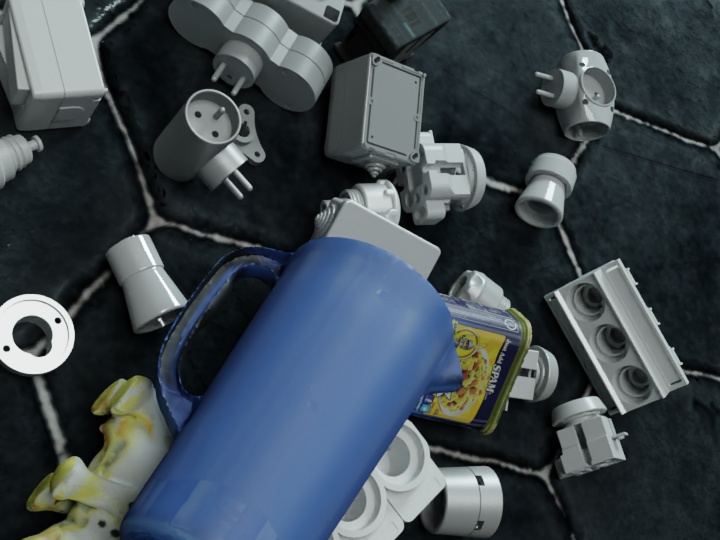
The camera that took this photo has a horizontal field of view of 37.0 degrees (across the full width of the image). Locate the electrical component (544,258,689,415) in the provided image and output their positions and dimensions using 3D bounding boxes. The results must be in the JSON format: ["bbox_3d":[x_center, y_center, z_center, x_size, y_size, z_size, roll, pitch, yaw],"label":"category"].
[{"bbox_3d":[0.230,0.057,0.954,0.063,0.079,0.121,-25,86,-55],"label":"electrical component"}]

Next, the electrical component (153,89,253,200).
[{"bbox_3d":[-0.111,-0.087,0.810,0.079,0.077,0.044,49,58,-6],"label":"electrical component"}]

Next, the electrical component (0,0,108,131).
[{"bbox_3d":[-0.230,-0.156,0.778,0.061,0.062,0.096,-10,78,-31],"label":"electrical component"}]

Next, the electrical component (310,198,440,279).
[{"bbox_3d":[0.000,0.000,0.838,0.100,0.048,0.099,28,91,-19],"label":"electrical component"}]

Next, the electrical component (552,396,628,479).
[{"bbox_3d":[0.191,0.140,0.911,0.048,0.066,0.055,24,47,-59],"label":"electrical component"}]

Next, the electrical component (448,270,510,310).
[{"bbox_3d":[0.106,0.032,0.908,0.062,0.043,0.043,37,59,-15],"label":"electrical component"}]

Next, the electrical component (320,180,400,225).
[{"bbox_3d":[-0.001,-0.049,0.878,0.062,0.048,0.048,-4,74,-23],"label":"electrical component"}]

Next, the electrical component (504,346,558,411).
[{"bbox_3d":[0.131,0.085,0.900,0.055,0.048,0.066,11,84,-25],"label":"electrical component"}]

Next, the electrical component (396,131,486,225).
[{"bbox_3d":[0.070,-0.079,0.919,0.057,0.058,0.078,-3,74,-27],"label":"electrical component"}]

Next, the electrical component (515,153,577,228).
[{"bbox_3d":[0.170,-0.073,0.979,0.045,0.045,0.055,33,60,-15],"label":"electrical component"}]

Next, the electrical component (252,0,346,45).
[{"bbox_3d":[-0.063,-0.258,0.910,0.109,0.056,0.108,25,63,-20],"label":"electrical component"}]

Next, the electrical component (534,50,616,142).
[{"bbox_3d":[0.201,-0.171,1.032,0.079,0.044,0.077,10,68,-26],"label":"electrical component"}]

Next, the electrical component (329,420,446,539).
[{"bbox_3d":[-0.019,0.169,0.779,0.150,0.062,0.089,-39,93,-33],"label":"electrical component"}]

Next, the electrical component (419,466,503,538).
[{"bbox_3d":[0.077,0.179,0.834,0.047,0.055,0.055,7,70,-23],"label":"electrical component"}]

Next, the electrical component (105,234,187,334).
[{"bbox_3d":[-0.156,0.008,0.775,0.044,0.044,0.065,-21,79,-33],"label":"electrical component"}]

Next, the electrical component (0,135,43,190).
[{"bbox_3d":[-0.258,-0.075,0.747,0.078,0.040,0.040,-30,88,-34],"label":"electrical component"}]

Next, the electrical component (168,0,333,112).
[{"bbox_3d":[-0.094,-0.172,0.864,0.138,0.052,0.073,35,60,-14],"label":"electrical component"}]

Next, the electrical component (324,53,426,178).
[{"bbox_3d":[0.010,-0.122,0.895,0.062,0.061,0.096,13,77,-38],"label":"electrical component"}]
